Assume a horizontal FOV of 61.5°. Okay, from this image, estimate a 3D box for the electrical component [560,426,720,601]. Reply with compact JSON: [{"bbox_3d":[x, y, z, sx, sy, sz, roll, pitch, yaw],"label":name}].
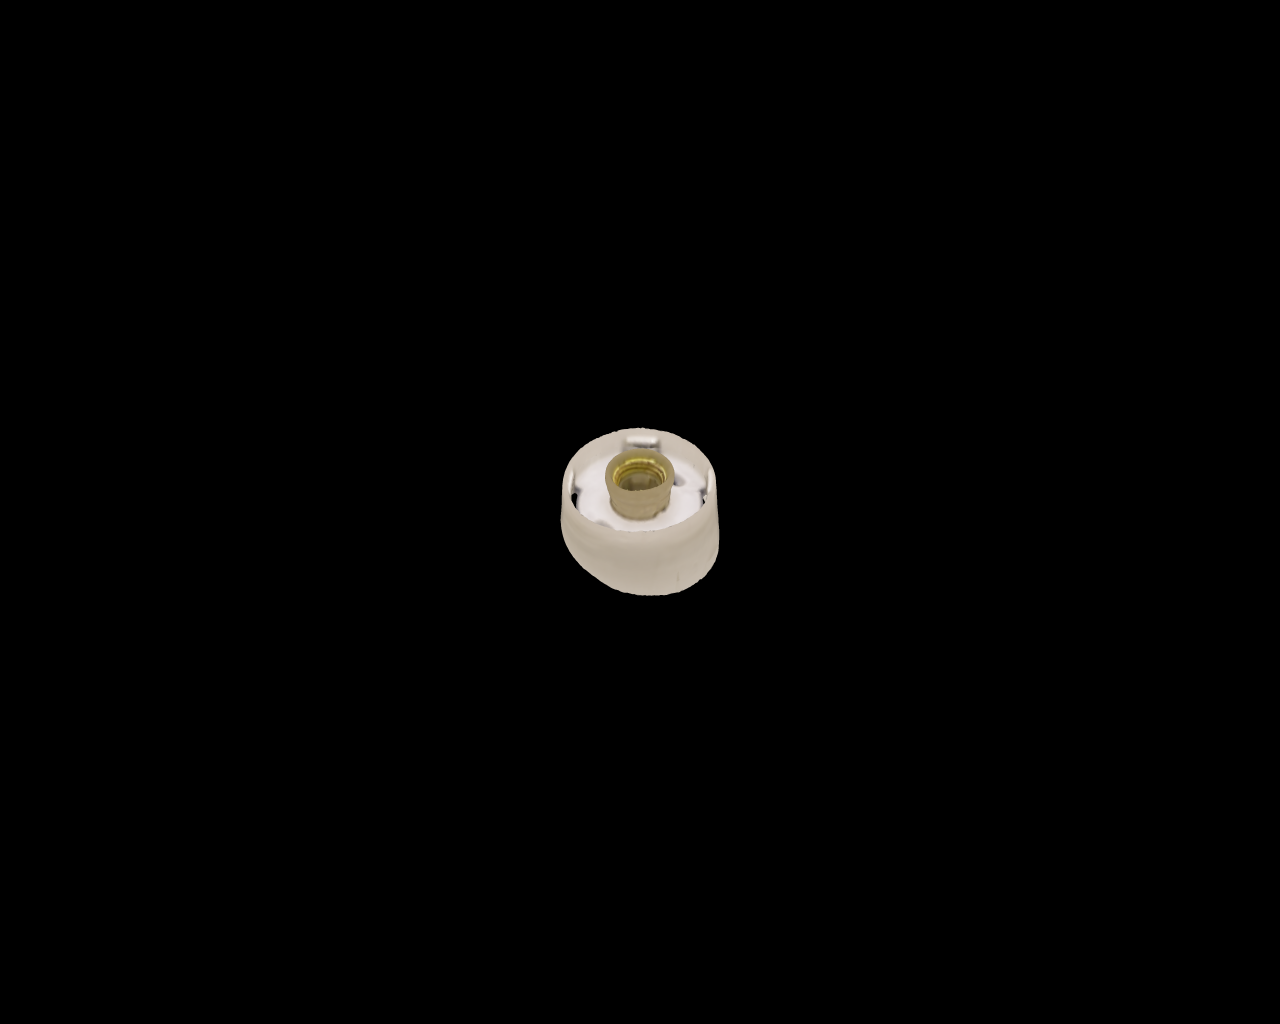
[{"bbox_3d":[0.001,-0.003,0.650,0.099,0.099,0.064,0,-44,0],"label":"electrical component"}]
